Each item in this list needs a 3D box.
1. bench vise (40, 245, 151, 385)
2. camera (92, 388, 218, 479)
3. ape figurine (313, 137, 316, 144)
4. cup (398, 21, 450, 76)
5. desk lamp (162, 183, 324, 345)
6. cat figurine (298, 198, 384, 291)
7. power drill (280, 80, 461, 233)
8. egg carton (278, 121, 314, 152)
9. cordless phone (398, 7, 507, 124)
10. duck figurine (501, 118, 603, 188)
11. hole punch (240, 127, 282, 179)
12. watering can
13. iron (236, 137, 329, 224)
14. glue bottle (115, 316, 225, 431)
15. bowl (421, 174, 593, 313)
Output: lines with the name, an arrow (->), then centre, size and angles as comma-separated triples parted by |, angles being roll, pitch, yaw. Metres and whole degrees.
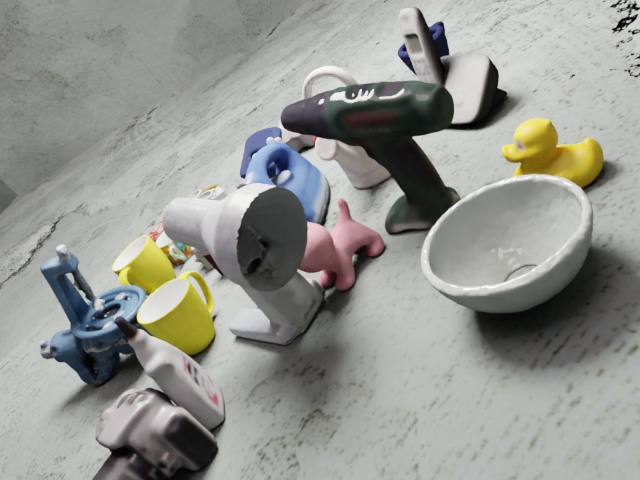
bench vise -> -0.364, 0.120, 0.876 | 0.207, 0.220, 0.121 | -38, 28, -1
camera -> -0.214, 0.243, 0.644 | 0.142, 0.101, 0.137 | -4, 42, 46
ape figurine -> 0.015, -0.210, 1.086 | 0.077, 0.092, 0.076 | -24, 30, 23
cup -> 0.209, -0.339, 1.058 | 0.091, 0.095, 0.118 | 3, 47, 51
desk lamp -> -0.088, 0.029, 0.705 | 0.202, 0.214, 0.118 | -4, 42, 46
cat figurine -> 0.007, 0.003, 0.741 | 0.128, 0.118, 0.067 | -49, 30, -22
power drill -> 0.080, -0.109, 0.731 | 0.228, 0.209, 0.076 | -9, 38, 42
egg carton -> -0.025, -0.244, 1.209 | 0.150, 0.069, 0.107 | -23, 31, 25
cordless phone -> 0.190, -0.271, 0.878 | 0.094, 0.185, 0.147 | -45, 29, -14
duck figurine -> 0.256, -0.099, 0.645 | 0.104, 0.086, 0.077 | -16, 34, 34
hole punch -> -0.111, -0.165, 1.164 | 0.108, 0.091, 0.101 | -11, 37, 39
watering can -> 0.045, -0.180, 0.895 | 0.100, 0.194, 0.172 | -28, 29, 17
iron -> -0.067, -0.100, 0.958 | 0.118, 0.142, 0.258 | -23, 31, 25
glue bottle -> -0.177, 0.148, 0.669 | 0.037, 0.173, 0.078 | -38, 28, -2
bowl -> 0.188, 0.015, 0.561 | 0.167, 0.075, 0.167 | -28, 29, 17
